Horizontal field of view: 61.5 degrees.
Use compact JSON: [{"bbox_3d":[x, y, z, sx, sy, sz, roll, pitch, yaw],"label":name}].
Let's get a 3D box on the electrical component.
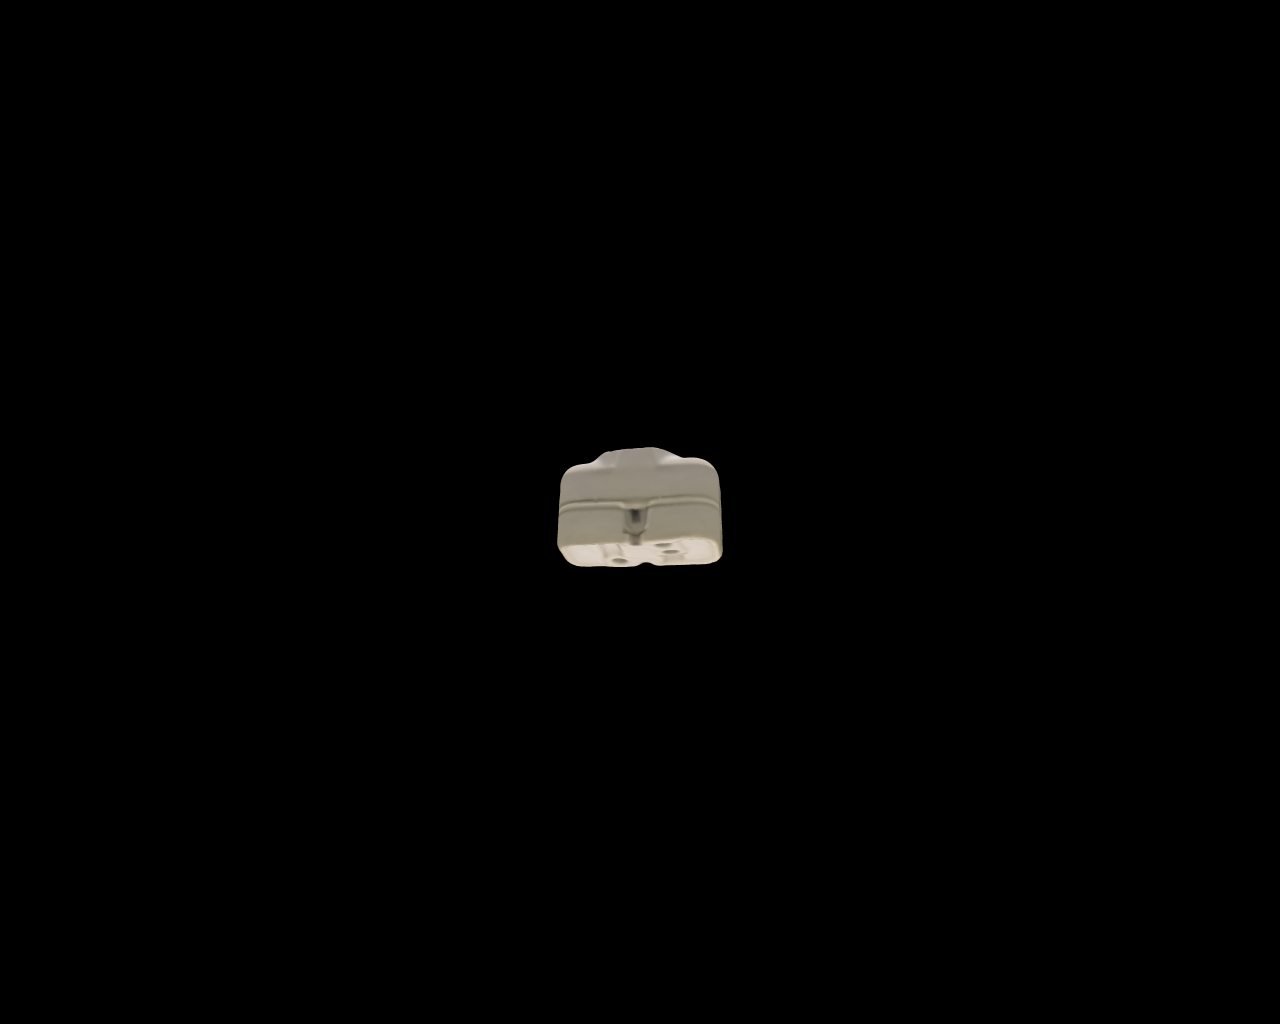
[{"bbox_3d":[0.001,-0.003,0.650,0.095,0.059,0.053,-2,-19,7],"label":"electrical component"}]
